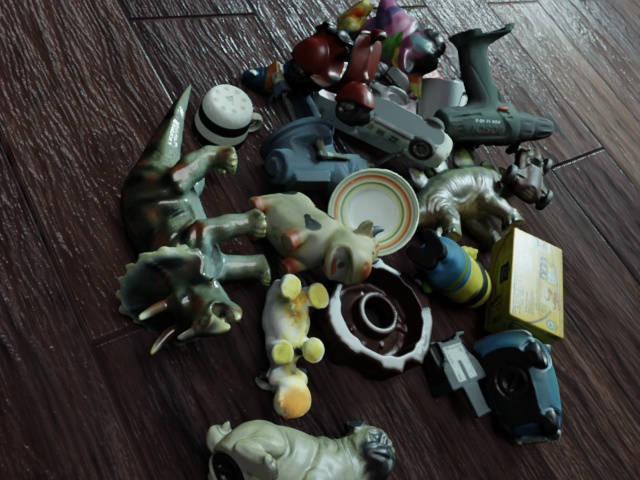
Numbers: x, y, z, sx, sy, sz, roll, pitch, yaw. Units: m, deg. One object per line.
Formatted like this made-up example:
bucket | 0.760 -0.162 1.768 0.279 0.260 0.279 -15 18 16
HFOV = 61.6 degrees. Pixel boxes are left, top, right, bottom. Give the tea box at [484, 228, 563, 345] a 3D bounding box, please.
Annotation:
tea box | 0.324 0.077 0.849 0.098 0.068 0.169 25 55 -7

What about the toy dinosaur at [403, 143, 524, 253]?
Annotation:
toy dinosaur | 0.264 -0.080 0.948 0.471 0.105 0.199 -8 62 -36

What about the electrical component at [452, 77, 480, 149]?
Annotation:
electrical component | 0.295 -0.266 1.089 0.134 0.058 0.115 32 63 -13

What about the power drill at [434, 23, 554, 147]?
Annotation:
power drill | 0.307 -0.268 0.950 0.232 0.086 0.207 -11 107 -12

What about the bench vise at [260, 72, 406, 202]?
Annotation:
bench vise | -0.009 -0.161 0.848 0.223 0.129 0.240 -11 70 -35

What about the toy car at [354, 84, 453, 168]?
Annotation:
toy car | 0.125 -0.191 0.890 0.202 0.056 0.073 29 52 2

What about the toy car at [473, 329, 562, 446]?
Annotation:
toy car | 0.303 0.209 0.787 0.103 0.109 0.161 -1 69 -48

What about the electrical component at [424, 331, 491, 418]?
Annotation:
electrical component | 0.197 0.197 0.771 0.075 0.047 0.119 -14 68 -33

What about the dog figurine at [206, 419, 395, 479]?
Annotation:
dog figurine | -0.016 0.243 0.615 0.190 0.121 0.172 -25 77 -51

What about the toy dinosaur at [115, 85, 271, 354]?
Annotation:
toy dinosaur | -0.184 -0.031 0.680 0.192 0.131 0.405 -17 59 -22

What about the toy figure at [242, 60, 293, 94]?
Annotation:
toy figure | -0.055 -0.281 0.913 0.155 0.064 0.058 -12 77 5

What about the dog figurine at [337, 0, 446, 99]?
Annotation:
dog figurine | 0.128 -0.351 0.995 0.108 0.192 0.219 44 32 -51

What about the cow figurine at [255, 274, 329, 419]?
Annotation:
cow figurine | -0.044 0.132 0.671 0.068 0.098 0.167 13 74 -26

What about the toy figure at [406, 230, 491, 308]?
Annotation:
toy figure | 0.196 0.050 0.809 0.180 0.082 0.089 31 42 -52

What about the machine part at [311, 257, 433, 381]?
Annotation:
machine part | 0.076 0.109 0.760 0.179 0.056 0.179 14 55 -21

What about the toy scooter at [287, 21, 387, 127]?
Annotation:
toy scooter | 0.033 -0.268 0.803 0.075 0.135 0.184 -5 44 -47

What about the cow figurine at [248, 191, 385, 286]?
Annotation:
cow figurine | -0.001 -0.002 0.725 0.127 0.085 0.195 -20 40 -30

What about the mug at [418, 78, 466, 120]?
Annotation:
mug | 0.232 -0.242 1.010 0.110 0.107 0.081 12 12 9

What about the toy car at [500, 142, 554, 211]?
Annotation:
toy car | 0.378 -0.127 0.968 0.089 0.053 0.202 34 39 1
